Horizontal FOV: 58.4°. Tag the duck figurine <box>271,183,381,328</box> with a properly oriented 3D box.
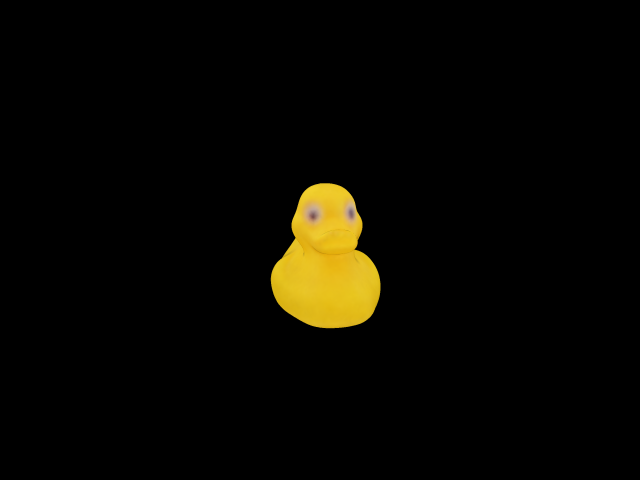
[{"bbox_3d":[0.004,0.001,0.400,0.077,0.086,0.104,-4,20,-10],"label":"duck figurine"}]
